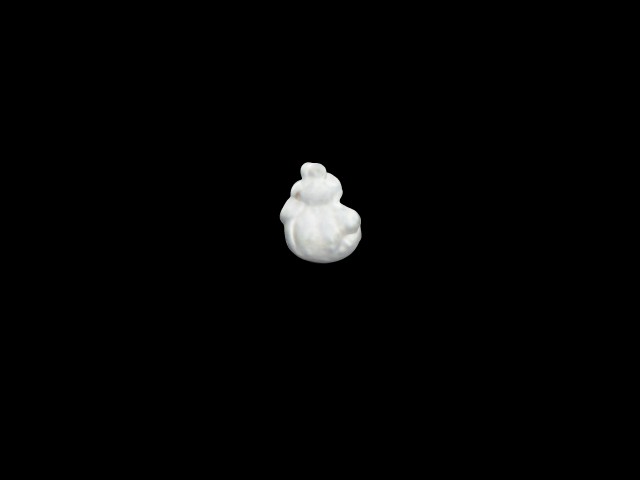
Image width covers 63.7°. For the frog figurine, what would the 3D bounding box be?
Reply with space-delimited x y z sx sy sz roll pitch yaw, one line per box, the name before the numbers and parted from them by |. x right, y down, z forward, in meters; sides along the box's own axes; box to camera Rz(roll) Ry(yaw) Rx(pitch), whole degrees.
frog figurine | 0.003 -0.043 0.850 0.138 0.155 0.125 19 47 19
